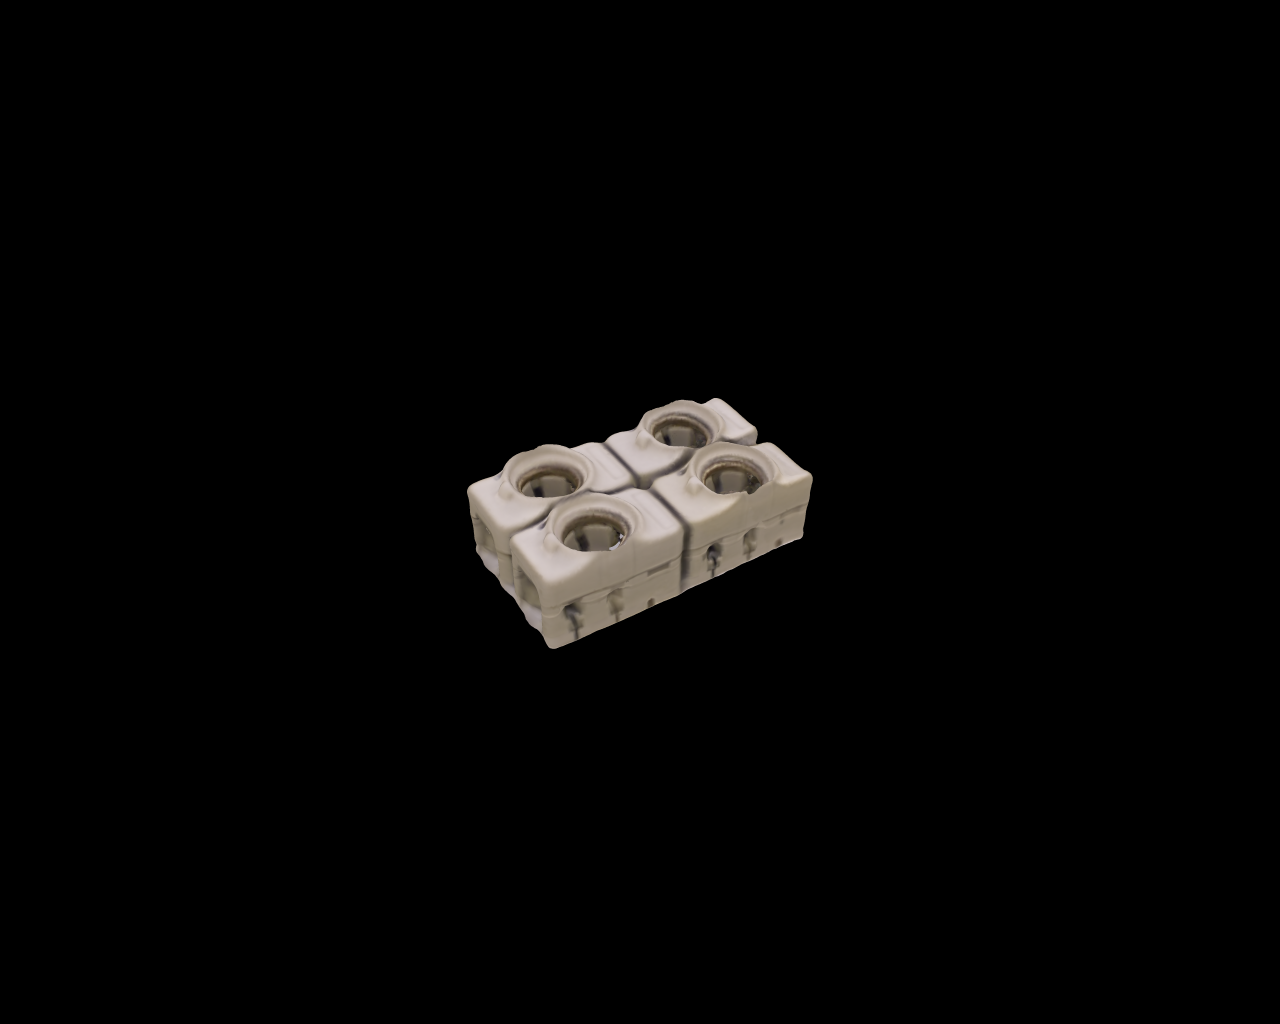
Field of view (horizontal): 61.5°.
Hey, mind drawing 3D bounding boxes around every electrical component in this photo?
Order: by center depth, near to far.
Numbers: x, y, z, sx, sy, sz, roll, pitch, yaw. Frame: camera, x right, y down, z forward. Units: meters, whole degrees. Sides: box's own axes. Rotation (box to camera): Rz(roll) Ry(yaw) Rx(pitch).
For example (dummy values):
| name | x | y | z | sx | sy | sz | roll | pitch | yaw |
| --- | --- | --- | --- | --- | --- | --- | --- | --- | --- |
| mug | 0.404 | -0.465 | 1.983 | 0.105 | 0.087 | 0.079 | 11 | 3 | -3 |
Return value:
| name | x | y | z | sx | sy | sz | roll | pitch | yaw |
| --- | --- | --- | --- | --- | --- | --- | --- | --- | --- |
| electrical component | 0.001 | -0.003 | 0.650 | 0.186 | 0.060 | 0.105 | -22 | 45 | -23 |
